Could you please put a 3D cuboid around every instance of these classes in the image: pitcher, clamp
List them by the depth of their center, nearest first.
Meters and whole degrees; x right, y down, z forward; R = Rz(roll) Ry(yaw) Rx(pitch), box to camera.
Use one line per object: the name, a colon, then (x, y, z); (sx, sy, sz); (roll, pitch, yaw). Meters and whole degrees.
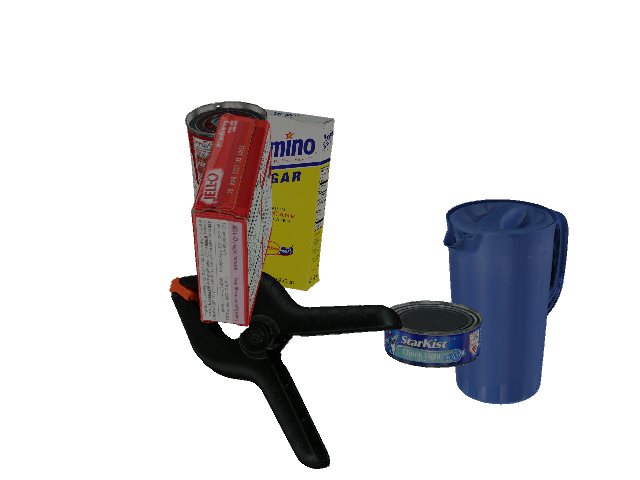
clamp: (-0.037, 0.080, 0.749); (0.172, 0.120, 0.039); (19, -8, 25)
pitcher: (0.234, 0.074, 1.342); (0.149, 0.243, 0.145); (2, 21, 12)

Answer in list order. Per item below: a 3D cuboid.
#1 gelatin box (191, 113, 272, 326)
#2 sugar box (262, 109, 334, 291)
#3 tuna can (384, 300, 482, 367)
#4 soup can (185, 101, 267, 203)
gelatin box: (-0.046, -0.010, 0.565); (0.030, 0.073, 0.089); (7, -42, 4)
sugar box: (-0.042, -0.043, 1.099); (0.093, 0.176, 0.048); (9, 16, 15)
tuna can: (0.098, 0.082, 0.936); (0.086, 0.034, 0.086); (0, 15, 0)
soup can: (-0.075, -0.057, 0.898); (0.068, 0.102, 0.068); (-2, 30, 1)
